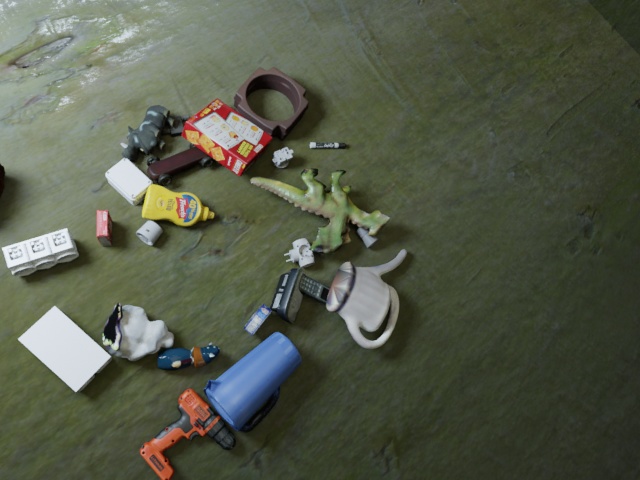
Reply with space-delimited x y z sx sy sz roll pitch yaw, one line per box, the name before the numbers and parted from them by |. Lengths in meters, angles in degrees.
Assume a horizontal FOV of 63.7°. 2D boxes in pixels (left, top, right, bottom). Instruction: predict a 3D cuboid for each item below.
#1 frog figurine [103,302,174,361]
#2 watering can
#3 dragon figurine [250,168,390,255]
frog figurine | -0.456 0.235 1.304 0.158 0.140 0.121 21 -54 -44
watering can | 0.142 0.136 1.489 0.223 0.355 0.102 31 -34 -18
dragon figurine | 0.005 -0.076 1.516 0.411 0.247 0.120 -2 -22 -13
